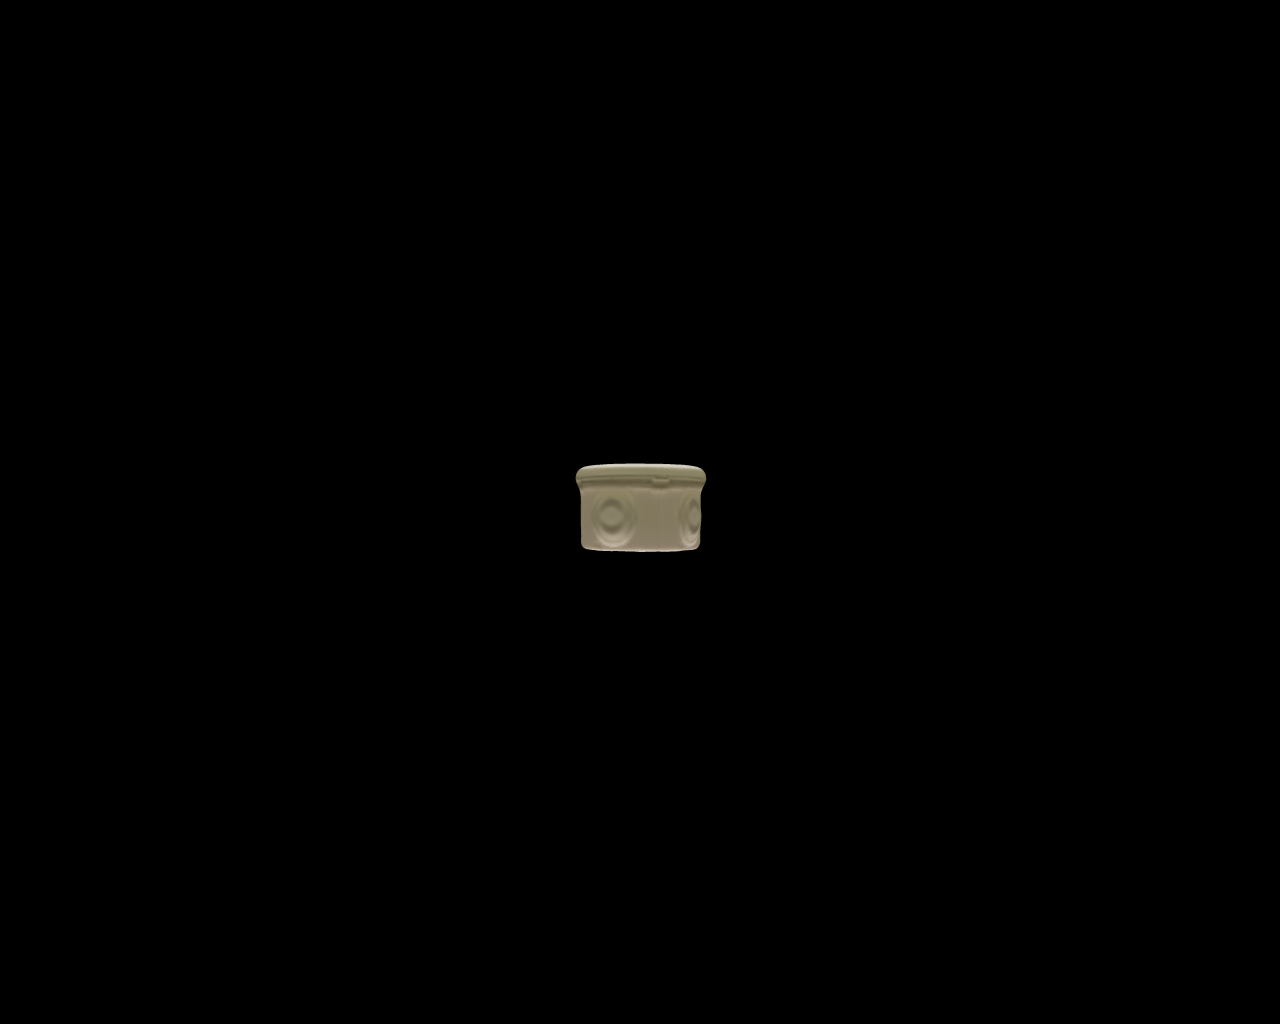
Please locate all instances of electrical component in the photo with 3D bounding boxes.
[{"bbox_3d":[0.001,-0.003,0.650,0.080,0.051,0.080,0,0,0],"label":"electrical component"}]
